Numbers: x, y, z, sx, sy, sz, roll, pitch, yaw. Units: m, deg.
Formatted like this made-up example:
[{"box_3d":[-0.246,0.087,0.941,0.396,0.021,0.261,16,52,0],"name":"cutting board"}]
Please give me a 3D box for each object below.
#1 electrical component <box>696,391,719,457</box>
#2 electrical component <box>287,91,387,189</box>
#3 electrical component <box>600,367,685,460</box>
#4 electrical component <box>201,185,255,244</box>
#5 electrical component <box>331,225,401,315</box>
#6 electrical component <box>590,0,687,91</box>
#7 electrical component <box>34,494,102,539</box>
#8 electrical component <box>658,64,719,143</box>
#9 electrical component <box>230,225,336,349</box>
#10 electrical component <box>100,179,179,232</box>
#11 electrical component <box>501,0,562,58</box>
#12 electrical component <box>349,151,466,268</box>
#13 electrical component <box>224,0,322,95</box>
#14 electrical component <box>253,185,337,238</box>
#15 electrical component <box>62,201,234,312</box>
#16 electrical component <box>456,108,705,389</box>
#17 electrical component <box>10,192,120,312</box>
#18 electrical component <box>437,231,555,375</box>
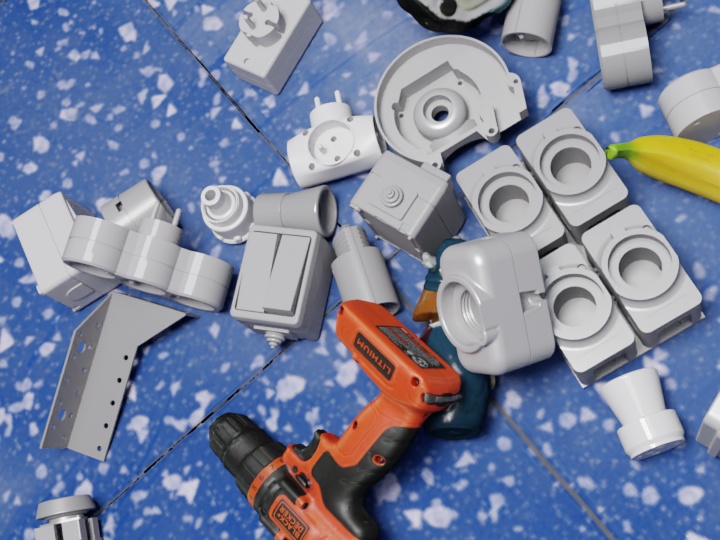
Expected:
[{"box_3d":[0.271,0.093,0.723,0.057,0.113,0.078,30,83,20],"name":"electrical component"},{"box_3d":[-0.022,-0.116,0.919,0.077,0.044,0.079,-15,69,12],"name":"electrical component"},{"box_3d":[0.204,0.104,0.777,0.045,0.045,0.055,-23,68,9],"name":"electrical component"},{"box_3d":[-0.115,-0.053,0.917,0.048,0.062,0.048,-5,71,16],"name":"electrical component"},{"box_3d":[0.000,0.000,0.875,0.043,0.043,0.081,-23,67,9],"name":"electrical component"},{"box_3d":[0.225,-0.216,0.871,0.074,0.052,0.138,-9,70,14],"name":"electrical component"},{"box_3d":[-0.238,0.215,0.878,0.066,0.048,0.055,-15,77,13],"name":"electrical component"},{"box_3d":[0.306,-0.126,0.816,0.138,0.052,0.073,-22,67,9],"name":"electrical component"},{"box_3d":[-0.065,0.015,0.880,0.062,0.061,0.096,7,75,19],"name":"electrical component"},{"box_3d":[-0.192,-0.047,0.944,0.047,0.055,0.055,-36,66,0],"name":"electrical component"},{"box_3d":[0.147,-0.225,0.903,0.043,0.043,0.081,9,75,19],"name":"electrical component"},{"box_3d":[0.040,-0.052,0.850,0.062,0.096,0.061,31,83,23],"name":"electrical component"},{"box_3d":[-0.083,-0.213,0.952,0.047,0.075,0.083,27,82,23],"name":"electrical component"},{"box_3d":[-0.057,-0.048,0.910,0.065,0.044,0.044,-1,72,22],"name":"electrical component"},{"box_3d":[-0.171,-0.021,0.900,0.138,0.052,0.073,19,76,-18],"name":"electrical component"},{"box_3d":[0.165,-0.020,0.821,0.105,0.060,0.186,-31,66,5],"name":"electrical component"},{"box_3d":[-0.258,-0.023,0.952,0.061,0.061,0.096,-32,66,5],"name":"electrical component"},{"box_3d":[0.095,0.025,0.775,0.059,0.054,0.095,-15,97,-29],"name":"electrical component"}]
